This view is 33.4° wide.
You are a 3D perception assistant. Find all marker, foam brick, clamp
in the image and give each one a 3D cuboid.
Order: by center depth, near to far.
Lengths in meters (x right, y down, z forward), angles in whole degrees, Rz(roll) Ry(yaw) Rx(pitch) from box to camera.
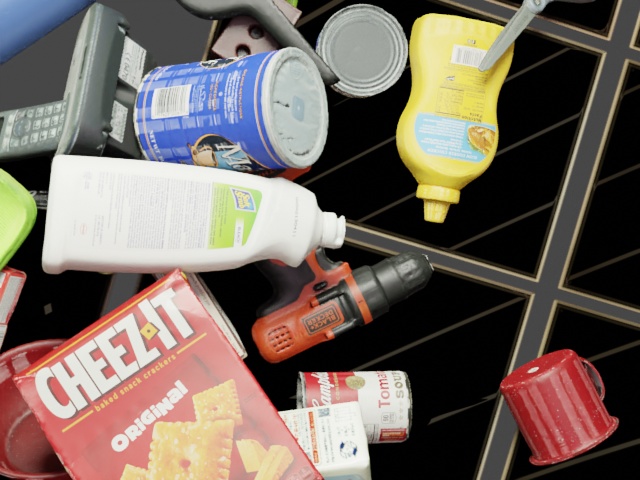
[{"bbox_3d":[-0.057,-0.246,0.946,0.210,0.036,0.164,19,96,0],"label":"clamp"},{"bbox_3d":[-0.281,-0.038,0.994,0.121,0.020,0.020,2,92,-6],"label":"marker"},{"bbox_3d":[-0.061,-0.190,0.995,0.053,0.051,0.078,33,89,-6],"label":"foam brick"}]

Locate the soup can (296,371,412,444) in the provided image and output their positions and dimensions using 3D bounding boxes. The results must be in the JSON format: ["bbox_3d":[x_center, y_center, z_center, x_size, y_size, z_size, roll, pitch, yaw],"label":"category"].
[{"bbox_3d":[0.031,0.158,1.009,0.102,0.068,0.068,0,92,-6],"label":"soup can"}]

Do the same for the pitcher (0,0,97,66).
[{"bbox_3d":[-0.306,-0.220,0.927,0.242,0.149,0.145,-33,74,-7],"label":"pitcher"}]

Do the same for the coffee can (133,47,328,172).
[{"bbox_3d":[-0.077,-0.109,0.939,0.141,0.102,0.103,-3,93,29],"label":"coffee can"}]

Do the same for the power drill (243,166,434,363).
[{"bbox_3d":[-0.007,0.001,1.005,0.184,0.057,0.187,-26,95,-4],"label":"power drill"}]

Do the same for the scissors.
[{"bbox_3d":[0.221,-0.220,1.015,0.096,0.016,0.201,29,71,-16],"label":"scissors"}]

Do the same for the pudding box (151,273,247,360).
[{"bbox_3d":[-0.113,0.064,0.980,0.039,0.090,0.113,-34,96,-5],"label":"pudding box"}]

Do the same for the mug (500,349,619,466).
[{"bbox_3d":[0.234,0.153,1.029,0.117,0.093,0.081,-28,90,-35],"label":"mug"}]

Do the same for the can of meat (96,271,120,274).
[{"bbox_3d":[-0.181,-0.019,0.972,0.057,0.084,0.102,33,88,-7],"label":"can of meat"}]

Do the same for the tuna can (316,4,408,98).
[{"bbox_3d":[0.039,-0.178,1.015,0.086,0.034,0.086,0,92,-6],"label":"tuna can"}]

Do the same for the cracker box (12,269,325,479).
[{"bbox_3d":[-0.121,0.156,0.866,0.164,0.072,0.214,-34,78,-9],"label":"cracker box"}]

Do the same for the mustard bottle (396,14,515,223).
[{"bbox_3d":[0.123,-0.112,1.014,0.096,0.058,0.191,8,91,-14],"label":"mustard bottle"}]

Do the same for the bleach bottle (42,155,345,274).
[{"bbox_3d":[-0.103,-0.011,0.909,0.250,0.068,0.102,6,87,-12],"label":"bleach bottle"}]

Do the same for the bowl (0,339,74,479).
[{"bbox_3d":[-0.241,0.164,0.961,0.162,0.162,0.055,-2,132,-6],"label":"bowl"}]

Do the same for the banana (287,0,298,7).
[{"bbox_3d":[-0.077,-0.304,0.996,0.197,0.037,0.069,41,86,-6],"label":"banana"}]

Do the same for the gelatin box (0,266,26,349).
[{"bbox_3d":[-0.317,0.059,0.975,0.073,0.030,0.089,19,89,21],"label":"gelatin box"}]
